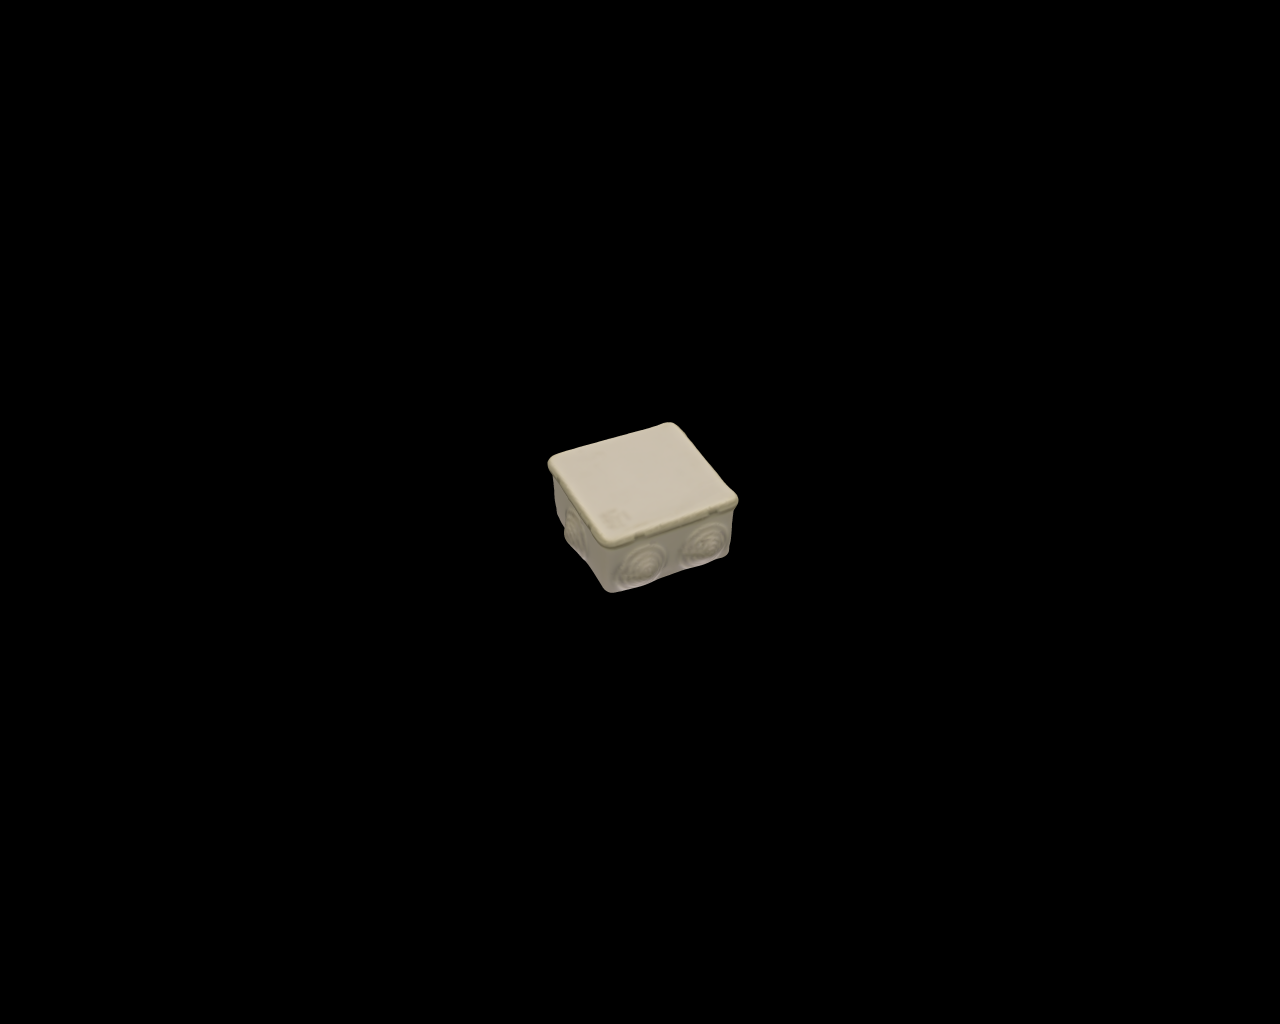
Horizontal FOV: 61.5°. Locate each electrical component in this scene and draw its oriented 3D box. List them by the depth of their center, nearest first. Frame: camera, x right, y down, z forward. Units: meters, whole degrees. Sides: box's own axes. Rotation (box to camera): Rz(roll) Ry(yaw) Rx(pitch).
[{"bbox_3d":[0.001,-0.003,0.650,0.100,0.048,0.100,-18,44,-19],"label":"electrical component"}]
